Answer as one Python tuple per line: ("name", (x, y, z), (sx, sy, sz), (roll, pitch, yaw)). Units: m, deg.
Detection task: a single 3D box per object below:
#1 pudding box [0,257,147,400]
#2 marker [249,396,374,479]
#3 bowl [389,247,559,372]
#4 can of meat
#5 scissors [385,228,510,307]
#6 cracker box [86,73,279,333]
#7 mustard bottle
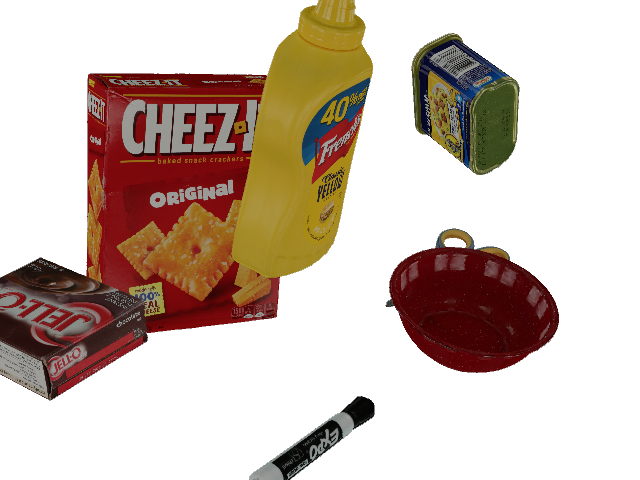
("pudding box", (-0.190, 0.058, 0.735), (0.114, 0.039, 0.089), (16, 31, 34))
("marker", (-0.002, 0.142, 0.752), (0.020, 0.020, 0.120), (0, 21, 44))
("bowl", (0.140, 0.075, 1.014), (0.162, 0.055, 0.162), (7, 35, -5))
("can of meat", (0.130, -0.120, 0.954), (0.057, 0.102, 0.084), (-28, 48, -18))
("scissors", (0.129, 0.028, 1.211), (0.201, 0.016, 0.096), (-11, 41, -33))
("cracker box", (-0.114, -0.032, 0.915), (0.164, 0.214, 0.072), (-4, 20, -26))
("mustard bottle", (-0.007, -0.074, 0.693), (0.058, 0.192, 0.096), (27, 35, 22))
